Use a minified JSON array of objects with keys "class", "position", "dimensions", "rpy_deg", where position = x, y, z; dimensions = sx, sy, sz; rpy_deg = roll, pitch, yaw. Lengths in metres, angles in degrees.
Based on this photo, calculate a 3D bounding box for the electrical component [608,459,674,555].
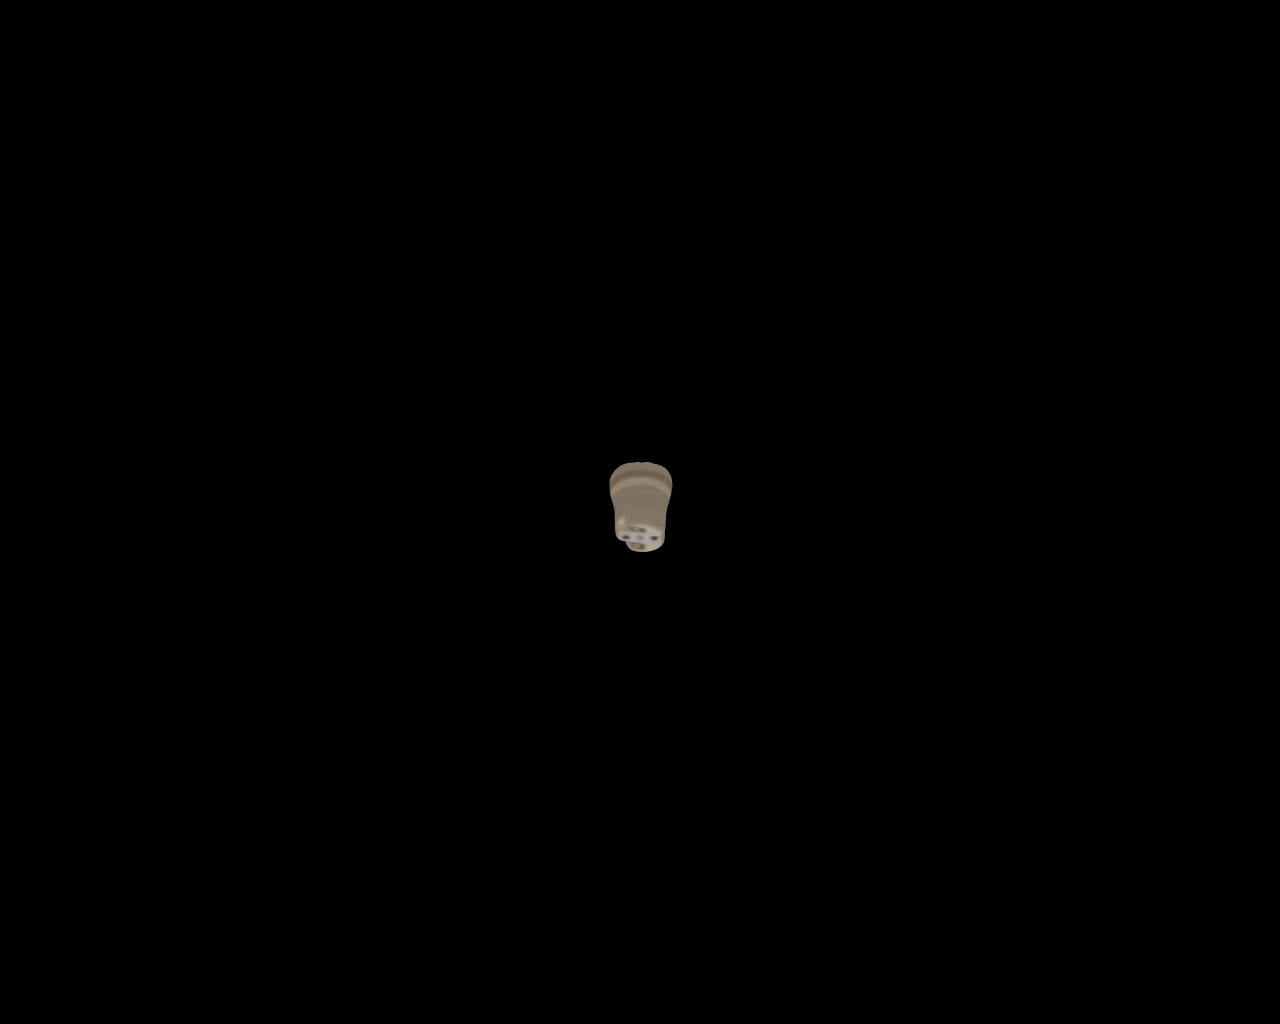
[{"class":"electrical component","position":[0.001,-0.003,0.650],"dimensions":[0.040,0.046,0.040],"rpy_deg":[0,-34,0]}]
